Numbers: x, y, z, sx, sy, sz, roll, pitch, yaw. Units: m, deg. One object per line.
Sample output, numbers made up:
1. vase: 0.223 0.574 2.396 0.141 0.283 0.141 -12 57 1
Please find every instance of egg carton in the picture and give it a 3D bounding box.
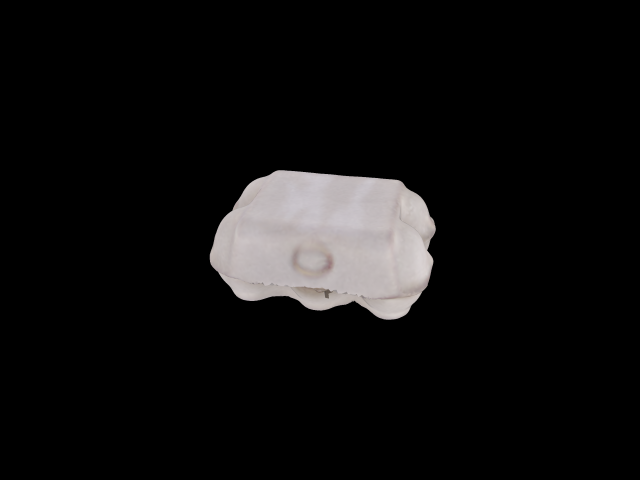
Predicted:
1. egg carton: 0.004 0.001 0.400 0.150 0.069 0.107 6 32 9
